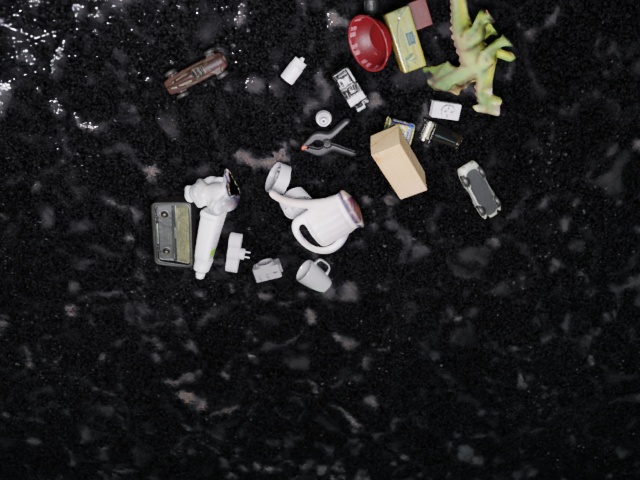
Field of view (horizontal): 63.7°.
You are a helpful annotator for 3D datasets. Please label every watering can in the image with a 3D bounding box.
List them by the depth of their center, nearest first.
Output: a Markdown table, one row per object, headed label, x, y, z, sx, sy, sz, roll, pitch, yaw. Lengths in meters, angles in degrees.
| label | x | y | z | sx | sy | sz | roll | pitch | yaw |
| --- | --- | --- | --- | --- | --- | --- | --- | --- | --- |
| watering can | 0.005 | -0.081 | 1.605 | 0.224 | 0.106 | 0.341 | -30 | 134 | 7 |

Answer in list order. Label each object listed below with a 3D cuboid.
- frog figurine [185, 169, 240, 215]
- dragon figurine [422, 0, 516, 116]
| label | x | y | z | sx | sy | sz | roll | pitch | yaw |
| --- | --- | --- | --- | --- | --- | --- | --- | --- | --- |
| frog figurine | -0.336 | -0.138 | 1.609 | 0.159 | 0.121 | 0.139 | -21 | 69 | 11 |
| dragon figurine | 0.404 | -0.532 | 1.479 | 0.240 | 0.124 | 0.409 | -40 | 97 | 23 |
